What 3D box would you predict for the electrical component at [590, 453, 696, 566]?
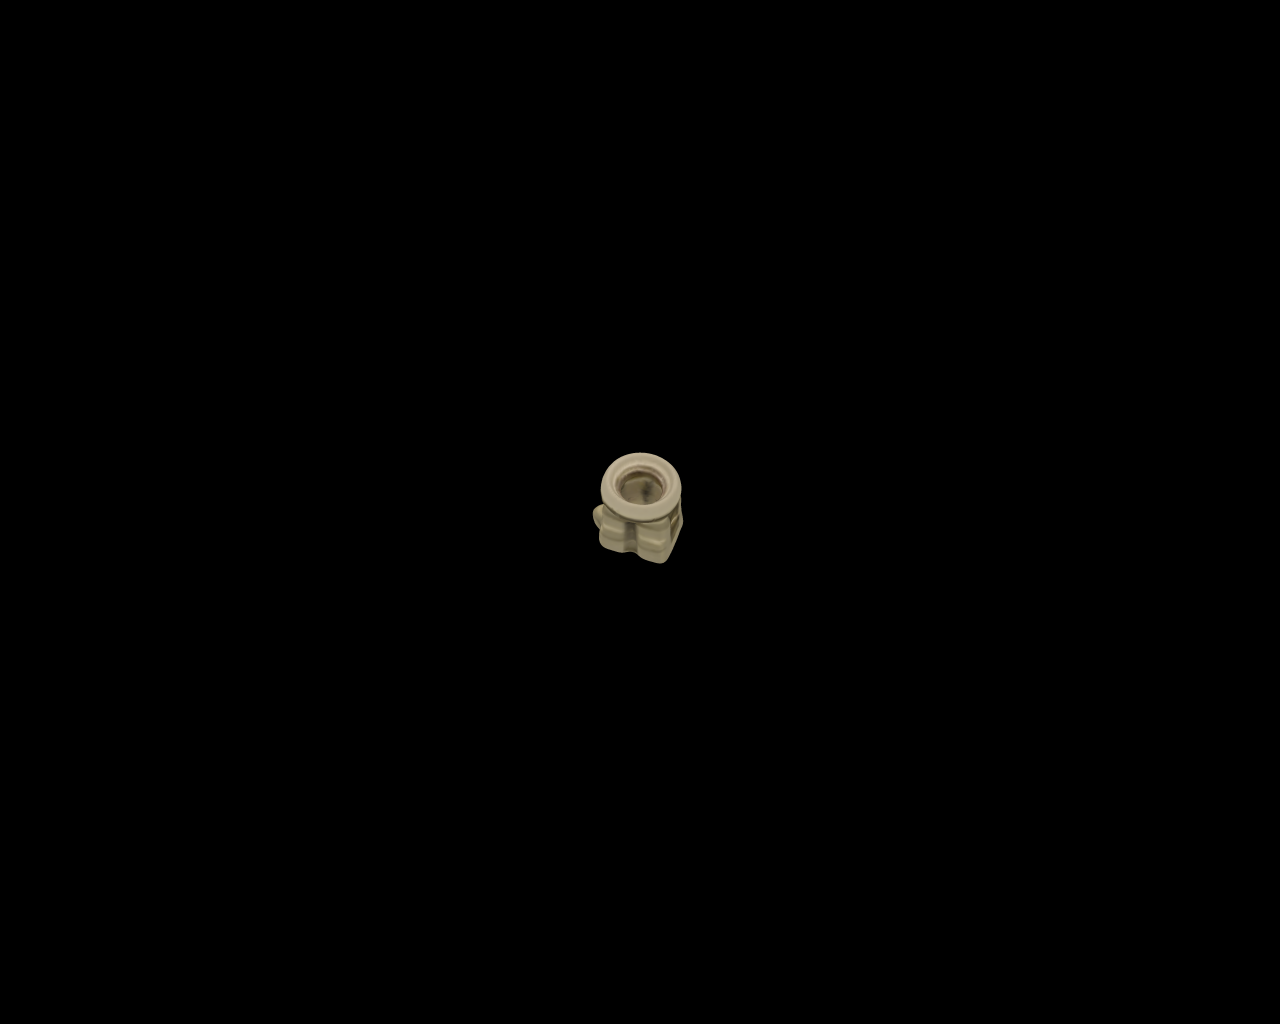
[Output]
[{"bbox_3d":[0.001,-0.003,0.650,0.066,0.048,0.055,15,-35,11],"label":"electrical component"}]
